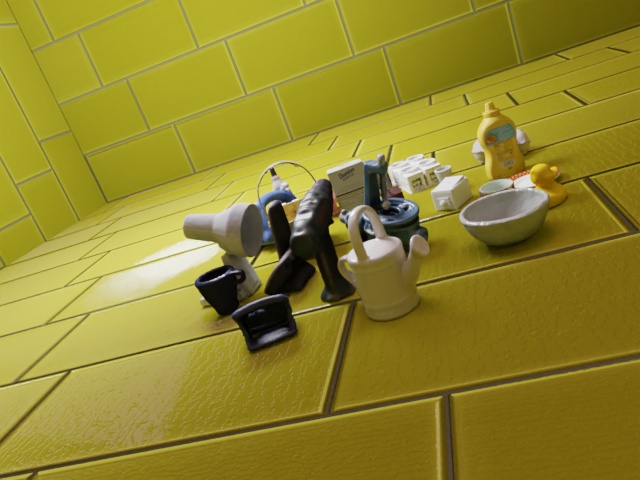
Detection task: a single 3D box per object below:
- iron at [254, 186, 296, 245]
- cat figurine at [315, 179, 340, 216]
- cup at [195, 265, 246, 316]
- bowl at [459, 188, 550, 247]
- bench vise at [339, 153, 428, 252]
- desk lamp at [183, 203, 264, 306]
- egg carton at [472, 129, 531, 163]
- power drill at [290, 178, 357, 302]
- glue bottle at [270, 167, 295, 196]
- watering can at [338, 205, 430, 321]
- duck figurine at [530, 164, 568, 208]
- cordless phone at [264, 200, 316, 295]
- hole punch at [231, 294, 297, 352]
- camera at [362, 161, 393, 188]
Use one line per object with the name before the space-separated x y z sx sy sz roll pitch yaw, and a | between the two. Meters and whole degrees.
iron | -0.122 -0.081 1.642 0.118 0.142 0.259 -7 23 37
cat figurine | 0.018 -0.130 1.670 0.067 0.118 0.128 -13 19 23
cup | -0.201 0.111 1.243 0.117 0.095 0.092 -14 19 19
bowl | 0.354 -0.034 1.086 0.167 0.075 0.167 -19 18 7
bench vise | 0.111 -0.069 1.220 0.206 0.220 0.122 -10 21 29
desk lamp | -0.211 0.028 1.302 0.202 0.214 0.118 -13 20 24
egg carton | 0.503 -0.260 1.592 0.107 0.069 0.149 -30 20 -26
power drill | 0.010 0.004 1.135 0.075 0.209 0.230 -14 19 20
glue bottle | -0.118 -0.145 1.772 0.078 0.173 0.037 -17 18 13
watering can | 0.104 0.030 0.979 0.172 0.194 0.101 -15 19 16
duck figurine | 0.457 -0.114 1.186 0.105 0.086 0.077 -26 18 -15
cordless phone | -0.091 0.016 1.250 0.094 0.185 0.148 -14 19 20
hole punch | -0.106 0.139 1.062 0.108 0.091 0.101 -22 18 -2
camera | 0.151 -0.195 1.740 0.142 0.101 0.137 -8 22 34
